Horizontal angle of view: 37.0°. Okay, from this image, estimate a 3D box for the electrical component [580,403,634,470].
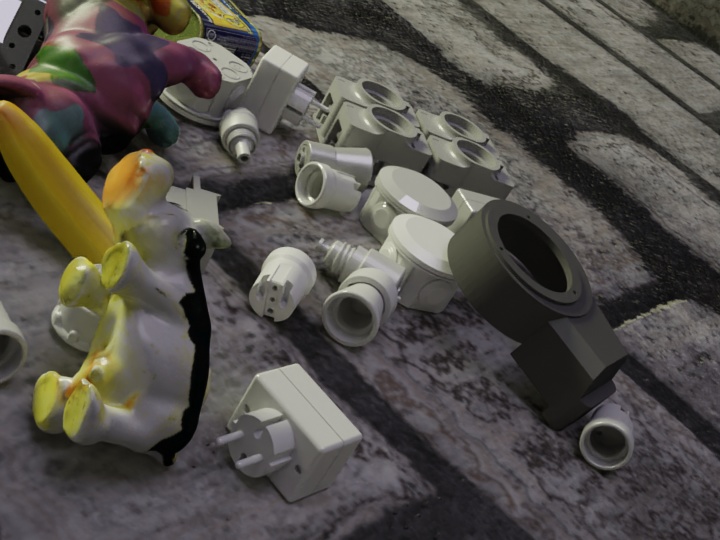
[{"bbox_3d":[0.194,0.128,0.838,0.040,0.040,0.046,35,24,7],"label":"electrical component"}]

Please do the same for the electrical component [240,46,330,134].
[{"bbox_3d":[-0.067,-0.162,1.020,0.077,0.065,0.047,29,28,-4],"label":"electrical component"}]

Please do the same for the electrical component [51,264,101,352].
[{"bbox_3d":[-0.156,0.017,0.653,0.048,0.062,0.048,23,30,-14],"label":"electrical component"}]

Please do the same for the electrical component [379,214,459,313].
[{"bbox_3d":[0.053,-0.006,0.903,0.080,0.051,0.080,24,29,-14],"label":"electrical component"}]

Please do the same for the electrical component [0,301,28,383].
[{"bbox_3d":[-0.211,0.036,0.596,0.040,0.040,0.046,5,31,-39],"label":"electrical component"}]

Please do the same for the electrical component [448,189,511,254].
[{"bbox_3d":[0.120,-0.031,1.011,0.066,0.047,0.076,12,34,-32],"label":"electrical component"}]

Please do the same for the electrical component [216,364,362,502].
[{"bbox_3d":[-0.052,0.100,0.637,0.065,0.047,0.077,45,31,25],"label":"electrical component"}]

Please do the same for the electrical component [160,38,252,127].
[{"bbox_3d":[-0.141,-0.170,0.977,0.080,0.051,0.080,23,29,-14],"label":"electrical component"}]

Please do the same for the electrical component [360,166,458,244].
[{"bbox_3d":[0.043,-0.053,0.969,0.080,0.051,0.080,23,29,-14],"label":"electrical component"}]

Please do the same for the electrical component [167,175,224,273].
[{"bbox_3d":[-0.136,-0.034,0.777,0.064,0.042,0.081,15,31,-21],"label":"electrical component"}]

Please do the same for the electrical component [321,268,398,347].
[{"bbox_3d":[0.001,0.027,0.807,0.045,0.045,0.055,34,28,5],"label":"electrical component"}]

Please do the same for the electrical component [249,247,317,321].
[{"bbox_3d":[-0.057,0.011,0.783,0.040,0.040,0.046,30,33,-2],"label":"electrical component"}]

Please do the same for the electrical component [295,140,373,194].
[{"bbox_3d":[-0.026,-0.096,0.982,0.065,0.044,0.044,10,35,-26],"label":"electrical component"}]

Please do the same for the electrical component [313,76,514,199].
[{"bbox_3d":[0.055,-0.122,1.081,0.186,0.060,0.105,18,31,-23],"label":"electrical component"}]

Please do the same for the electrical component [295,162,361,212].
[{"bbox_3d":[-0.027,-0.071,0.943,0.046,0.040,0.040,11,34,-44],"label":"electrical component"}]

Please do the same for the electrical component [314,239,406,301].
[{"bbox_3d":[0.000,0.000,0.854,0.078,0.040,0.040,31,28,1],"label":"electrical component"}]

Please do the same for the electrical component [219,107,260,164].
[{"bbox_3d":[-0.104,-0.115,0.943,0.035,0.035,0.061,16,34,-26],"label":"electrical component"}]
